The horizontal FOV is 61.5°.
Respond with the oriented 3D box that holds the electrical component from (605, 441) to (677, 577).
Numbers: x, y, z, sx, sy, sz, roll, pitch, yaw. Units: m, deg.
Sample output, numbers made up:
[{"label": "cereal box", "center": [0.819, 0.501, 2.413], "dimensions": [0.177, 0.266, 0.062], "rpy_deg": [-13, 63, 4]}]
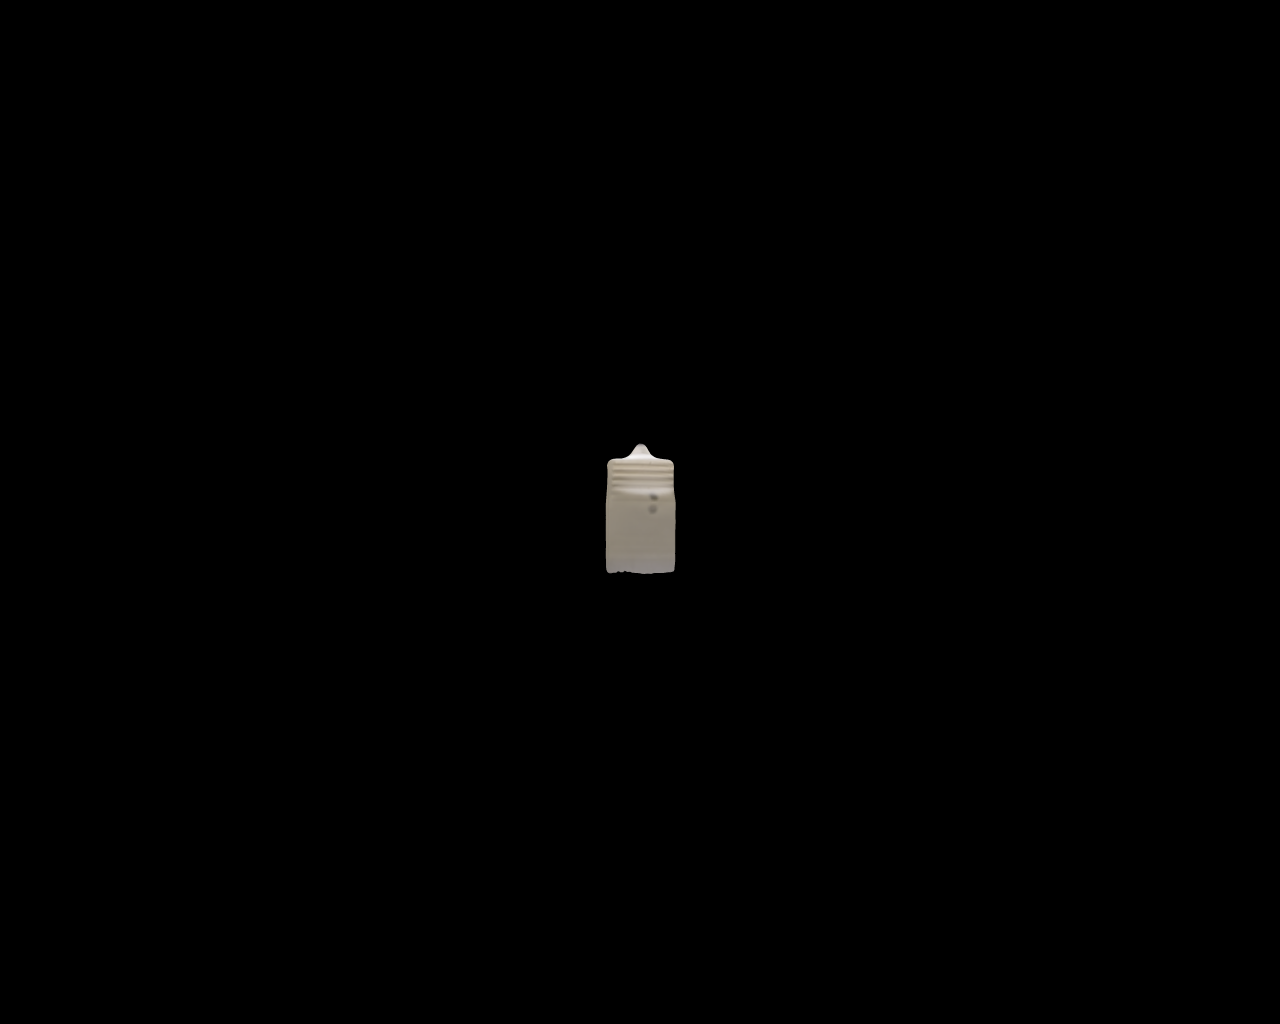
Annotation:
[{"label": "electrical component", "center": [0.001, -0.003, 0.650], "dimensions": [0.043, 0.081, 0.043], "rpy_deg": [0, 0, 0]}]
